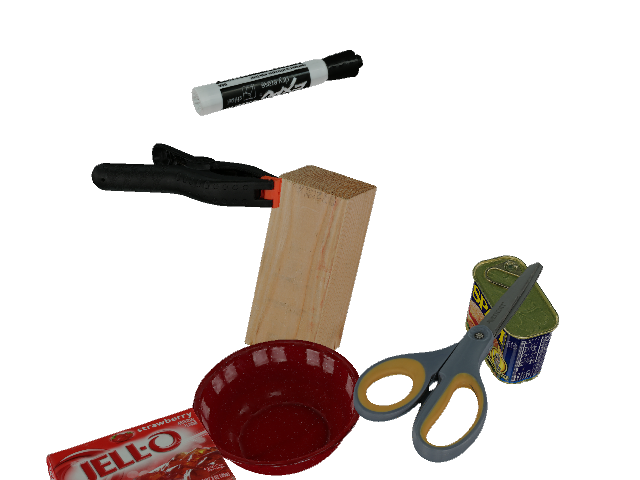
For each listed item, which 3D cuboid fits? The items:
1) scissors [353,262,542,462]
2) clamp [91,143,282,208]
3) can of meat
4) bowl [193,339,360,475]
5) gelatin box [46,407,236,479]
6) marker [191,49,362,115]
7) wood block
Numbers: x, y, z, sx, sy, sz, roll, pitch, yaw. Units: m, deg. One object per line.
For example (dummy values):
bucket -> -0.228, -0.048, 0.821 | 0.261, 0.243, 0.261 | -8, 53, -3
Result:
scissors -> 0.087, 0.070, 0.730 | 0.096, 0.016, 0.201 | 10, 40, 17
clamp -> -0.122, -0.057, 0.988 | 0.172, 0.039, 0.120 | 12, 26, 29
can of meat -> 0.187, 0.081, 1.065 | 0.057, 0.102, 0.084 | -14, -41, -14
bowl -> -0.037, 0.168, 1.010 | 0.162, 0.055, 0.162 | -5, 38, 4
gelatin box -> -0.098, 0.133, 0.586 | 0.089, 0.030, 0.073 | -15, 28, -20
marker -> -0.027, -0.107, 0.718 | 0.121, 0.020, 0.020 | -17, 6, -19
wood block -> -0.012, 0.028, 1.233 | 0.090, 0.206, 0.090 | 20, 20, 20
